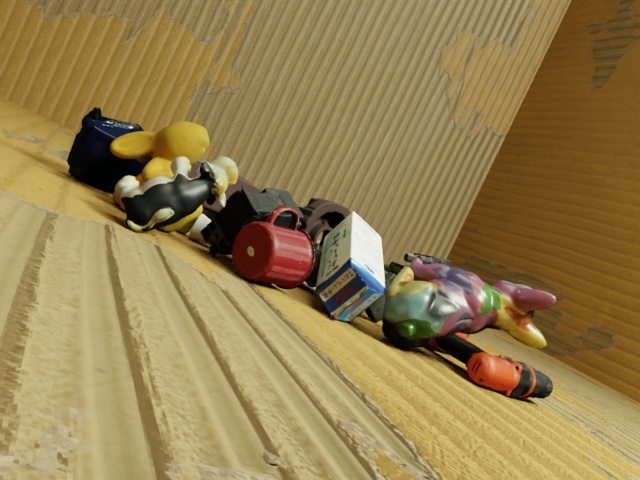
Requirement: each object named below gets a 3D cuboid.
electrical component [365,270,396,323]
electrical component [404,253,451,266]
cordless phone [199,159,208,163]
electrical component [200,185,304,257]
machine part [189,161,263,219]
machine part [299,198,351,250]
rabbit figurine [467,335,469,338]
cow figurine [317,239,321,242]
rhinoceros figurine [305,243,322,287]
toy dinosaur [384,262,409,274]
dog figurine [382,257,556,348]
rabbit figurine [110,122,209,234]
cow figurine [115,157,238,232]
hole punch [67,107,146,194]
[{"bbox_3d":[0.092,0.090,0.906,0.045,0.102,0.078,33,-18,48],"label":"electrical component"},{"bbox_3d":[0.197,0.039,0.943,0.094,0.021,0.063,13,-1,-29],"label":"electrical component"},{"bbox_3d":[-0.252,-0.100,1.260,0.184,0.088,0.146,30,34,6],"label":"cordless phone"},{"bbox_3d":[-0.094,-0.023,0.818,0.134,0.115,0.058,2,53,-50],"label":"electrical component"},{"bbox_3d":[-0.227,-0.089,1.063,0.201,0.087,0.201,8,-9,41],"label":"machine part"},{"bbox_3d":[-0.002,-0.003,1.130,0.056,0.179,0.179,24,0,39],"label":"machine part"},{"bbox_3d":[0.279,0.149,1.212,0.170,0.159,0.121,41,-12,-13],"label":"rabbit figurine"},{"bbox_3d":[0.055,0.063,1.365,0.195,0.085,0.127,26,8,35],"label":"cow figurine"},{"bbox_3d":[-0.039,0.030,0.932,0.190,0.073,0.112,37,8,8],"label":"rhinoceros figurine"},{"bbox_3d":[0.169,0.093,1.034,0.472,0.105,0.198,6,-12,16],"label":"toy dinosaur"},{"bbox_3d":[0.218,0.103,0.780,0.219,0.108,0.191,11,20,24],"label":"dog figurine"},{"bbox_3d":[-0.244,-0.112,0.855,0.162,0.173,0.122,30,7,14],"label":"rabbit figurine"},{"bbox_3d":[-0.185,-0.065,0.733,0.098,0.167,0.068,-131,-157,-54],"label":"cow figurine"},{"bbox_3d":[-0.361,-0.142,0.930,0.115,0.142,0.092,4,43,-47],"label":"hole punch"}]
